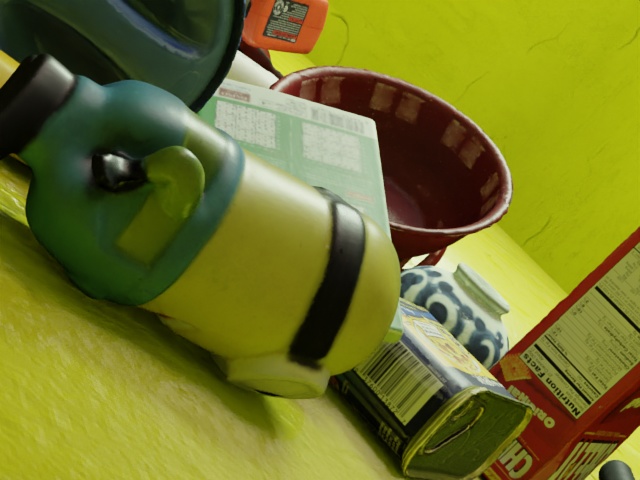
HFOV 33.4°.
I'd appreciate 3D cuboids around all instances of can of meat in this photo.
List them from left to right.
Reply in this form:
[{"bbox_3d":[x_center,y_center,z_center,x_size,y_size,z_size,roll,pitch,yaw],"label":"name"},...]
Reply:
[{"bbox_3d":[0.051,0.074,0.549,0.084,0.057,0.102,46,10,31],"label":"can of meat"}]

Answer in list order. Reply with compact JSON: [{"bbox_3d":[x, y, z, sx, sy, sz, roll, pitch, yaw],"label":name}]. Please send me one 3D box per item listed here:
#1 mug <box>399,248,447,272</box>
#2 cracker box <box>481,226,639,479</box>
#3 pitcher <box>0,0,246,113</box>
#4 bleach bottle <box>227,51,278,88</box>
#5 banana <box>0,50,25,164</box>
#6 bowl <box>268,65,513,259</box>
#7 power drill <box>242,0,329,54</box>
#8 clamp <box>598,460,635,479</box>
[{"bbox_3d":[0.064,-0.014,0.914,0.093,0.081,0.117,31,15,-51],"label":"mug"},{"bbox_3d":[0.192,0.069,0.663,0.072,0.214,0.164,49,12,25],"label":"cracker box"},{"bbox_3d":[-0.145,-0.145,0.569,0.144,0.149,0.243,14,22,-38],"label":"pitcher"},{"bbox_3d":[-0.142,-0.174,0.863,0.251,0.068,0.102,39,2,2],"label":"bleach bottle"},{"bbox_3d":[-0.125,-0.056,0.434,0.070,0.037,0.197,21,-13,45],"label":"banana"},{"bbox_3d":[0.034,-0.039,0.656,0.162,0.055,0.162,14,38,-12],"label":"bowl"},{"bbox_3d":[-0.087,-0.225,0.952,0.188,0.057,0.184,29,19,27],"label":"power drill"},{"bbox_3d":[0.212,0.194,0.720,0.120,0.039,0.171,48,11,34],"label":"clamp"}]
